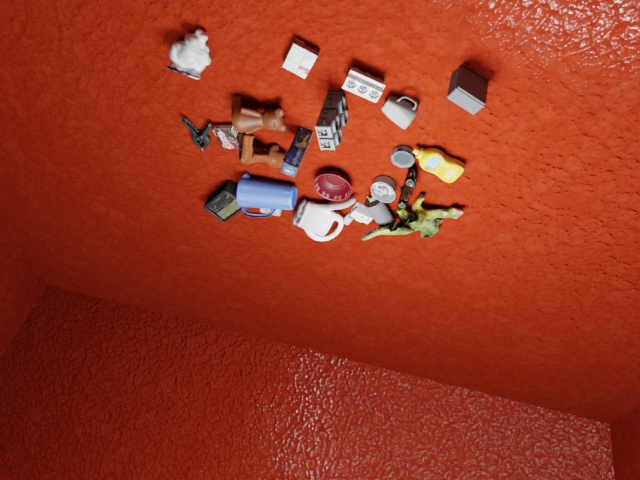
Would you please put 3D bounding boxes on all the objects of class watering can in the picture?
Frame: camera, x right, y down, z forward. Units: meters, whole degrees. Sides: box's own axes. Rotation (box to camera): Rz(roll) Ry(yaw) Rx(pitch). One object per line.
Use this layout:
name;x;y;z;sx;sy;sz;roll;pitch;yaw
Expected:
watering can;0.007;-0.113;2.236;0.224;0.106;0.340;22;140;-8

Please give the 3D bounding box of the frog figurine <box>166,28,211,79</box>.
frog figurine;-0.431;-0.635;1.729;0.137;0.124;0.157;25;109;3

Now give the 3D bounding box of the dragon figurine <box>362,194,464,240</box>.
dragon figurine;0.395;-0.054;2.120;0.405;0.125;0.240;-28;139;35
